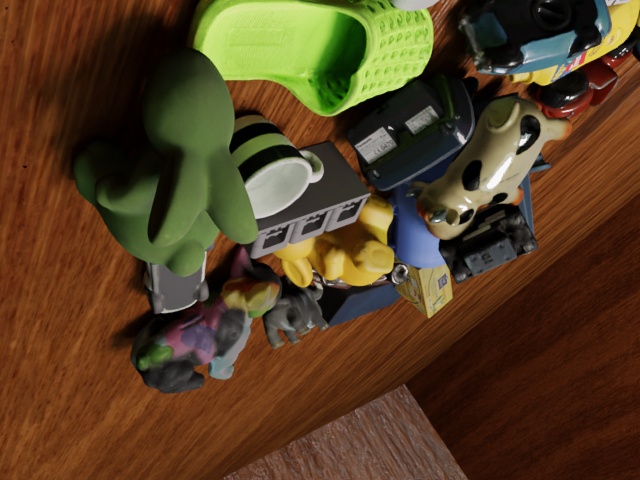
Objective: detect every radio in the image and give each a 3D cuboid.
[{"bbox_3d":[0.095,0.098,1.108,0.229,0.073,0.131,-12,149,-39],"label":"radio"}]

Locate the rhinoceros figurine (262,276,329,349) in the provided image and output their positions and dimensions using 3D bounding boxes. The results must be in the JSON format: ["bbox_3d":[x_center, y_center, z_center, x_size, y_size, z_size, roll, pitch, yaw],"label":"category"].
[{"bbox_3d":[-0.043,0.114,0.904,0.073,0.112,0.190,-32,172,17],"label":"rhinoceros figurine"}]

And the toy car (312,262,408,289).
[{"bbox_3d":[0.054,0.056,0.902,0.202,0.089,0.053,1,98,-33],"label":"toy car"}]

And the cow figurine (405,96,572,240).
[{"bbox_3d":[0.188,-0.078,0.638,0.127,0.086,0.194,3,130,-35],"label":"cow figurine"}]

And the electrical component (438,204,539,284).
[{"bbox_3d":[0.218,0.000,0.706,0.115,0.058,0.134,-30,-172,22],"label":"electrical component"}]

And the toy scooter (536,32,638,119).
[{"bbox_3d":[0.418,-0.244,0.863,0.184,0.075,0.135,-37,159,-5],"label":"toy scooter"}]

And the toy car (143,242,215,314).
[{"bbox_3d":[-0.172,0.027,0.638,0.073,0.056,0.201,-15,150,-25],"label":"toy car"}]

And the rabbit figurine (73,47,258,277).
[{"bbox_3d":[-0.118,-0.058,0.421,0.121,0.159,0.170,-6,144,-31],"label":"rabbit figurine"}]

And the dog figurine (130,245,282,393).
[{"bbox_3d":[-0.153,0.108,0.764,0.191,0.109,0.219,-5,140,-44],"label":"dog figurine"}]

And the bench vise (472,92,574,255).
[{"bbox_3d":[0.290,-0.092,0.806,0.129,0.240,0.223,-11,-175,9],"label":"bench vise"}]

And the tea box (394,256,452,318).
[{"bbox_3d":[0.184,0.057,0.993,0.068,0.098,0.169,-39,143,-12],"label":"tea box"}]

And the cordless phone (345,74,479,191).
[{"bbox_3d":[0.123,-0.149,0.660,0.146,0.088,0.184,-30,-169,36],"label":"cordless phone"}]

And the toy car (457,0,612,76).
[{"bbox_3d":[0.230,-0.231,0.606,0.162,0.109,0.103,-23,173,-4],"label":"toy car"}]

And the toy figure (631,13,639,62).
[{"bbox_3d":[0.530,-0.333,0.811,0.082,0.089,0.180,-42,155,-1],"label":"toy figure"}]

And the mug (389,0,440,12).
[{"bbox_3d":[0.098,-0.247,0.437,0.109,0.081,0.107,-28,168,-27],"label":"mug"}]

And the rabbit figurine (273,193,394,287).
[{"bbox_3d":[-0.002,-0.002,0.744,0.173,0.122,0.162,11,158,-22],"label":"rabbit figurine"}]
